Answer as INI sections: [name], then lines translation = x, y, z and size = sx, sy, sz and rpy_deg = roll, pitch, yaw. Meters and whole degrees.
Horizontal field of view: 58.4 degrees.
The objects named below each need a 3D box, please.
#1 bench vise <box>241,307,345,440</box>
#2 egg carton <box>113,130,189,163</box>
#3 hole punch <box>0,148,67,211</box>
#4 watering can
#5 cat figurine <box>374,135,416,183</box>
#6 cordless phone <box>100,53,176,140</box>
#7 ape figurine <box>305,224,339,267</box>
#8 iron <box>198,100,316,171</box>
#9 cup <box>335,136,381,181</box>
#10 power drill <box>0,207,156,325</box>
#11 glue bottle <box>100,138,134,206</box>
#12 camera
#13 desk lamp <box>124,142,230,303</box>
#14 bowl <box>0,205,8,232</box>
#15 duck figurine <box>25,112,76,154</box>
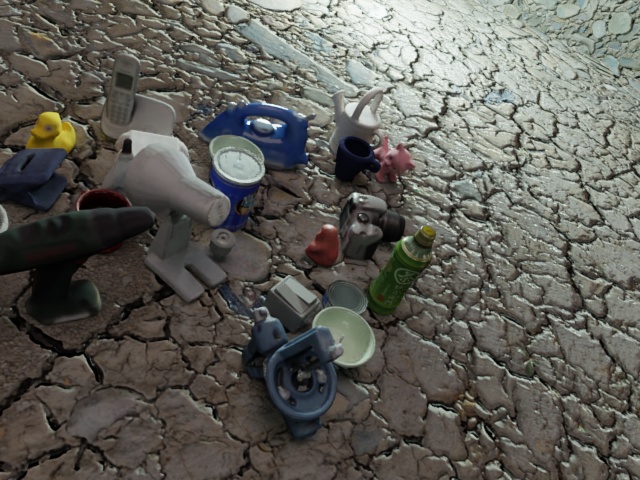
[bench vise]
translation = -0.048, 0.182, 0.880
size = 0.207, 0.219, 0.122
rpy_deg = 41, 45, 14
[egg carton]
translation = -0.344, -0.167, 1.174
size = 0.151, 0.069, 0.107
rpy_deg = 6, 47, -21
[hole punch]
translation = -0.518, -0.120, 1.027
size = 0.101, 0.091, 0.108
rpy_deg = 18, 44, -10
[watering can]
translation = 0.095, -0.304, 1.432
size = 0.173, 0.194, 0.101
rpy_deg = 28, 43, 1
[cat figurine]
translation = 0.183, -0.208, 1.441
size = 0.067, 0.117, 0.127
rpy_deg = -4, 51, -29
[cordless phone]
translation = -0.371, -0.287, 1.191
size = 0.148, 0.185, 0.094
rpy_deg = 12, 45, -16
[ape figurine]
translation = 0.011, 0.004, 1.172
size = 0.078, 0.092, 0.076
rpy_deg = -13, 56, -35
[iron]
translation = -0.139, -0.260, 1.313
size = 0.259, 0.141, 0.118
rpy_deg = 10, 46, -18
[cup]
translation = 0.085, -0.182, 1.385
size = 0.117, 0.095, 0.092
rpy_deg = 36, 44, 9
[power drill]
translation = -0.374, 0.035, 0.866
size = 0.230, 0.208, 0.075
rpy_deg = -10, 54, -33
[glue bottle]
translation = -0.357, -0.117, 1.045
size = 0.078, 0.173, 0.037
rpy_deg = -3, 51, -29
[camera]
translation = 0.121, -0.033, 1.257
size = 0.137, 0.100, 0.143
rpy_deg = 13, 45, -15
[desk lamp]
translation = -0.240, -0.036, 0.997
size = 0.203, 0.213, 0.118
rpy_deg = 40, 44, 13
[bowl]
translation = -0.583, -0.006, 0.898
size = 0.168, 0.074, 0.167
rpy_deg = 14, 45, -14
[duck figurine]
translation = -0.523, -0.211, 1.115
size = 0.077, 0.086, 0.105
rpy_deg = 32, 43, 5
